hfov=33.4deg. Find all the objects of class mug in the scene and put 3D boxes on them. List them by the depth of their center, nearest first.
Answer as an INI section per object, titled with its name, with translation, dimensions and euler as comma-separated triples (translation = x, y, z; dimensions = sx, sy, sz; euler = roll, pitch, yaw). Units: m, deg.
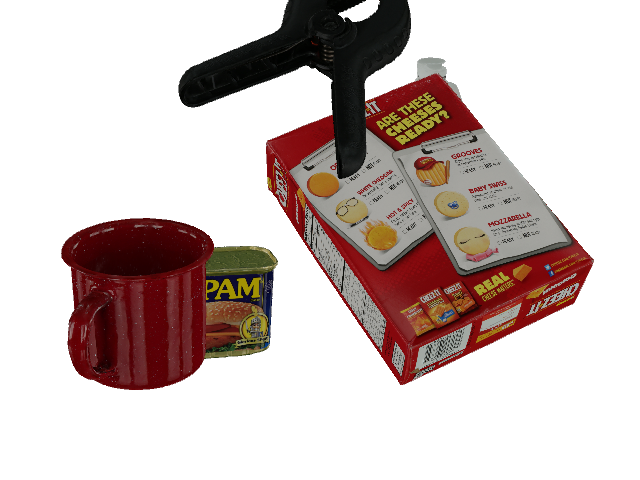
[mug]
translation = -0.117, 0.045, 0.661
dimensions = 0.093, 0.081, 0.117
euler = 10, 25, 18

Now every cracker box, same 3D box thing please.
[cracker box]
translation = 0.078, -0.013, 0.830
dimensions = 0.164, 0.214, 0.072
euler = -24, -31, -19

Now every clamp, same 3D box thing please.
[clamp]
translation = 0.011, -0.111, 0.648
dimensions = 0.120, 0.171, 0.039
euler = 37, -25, 13

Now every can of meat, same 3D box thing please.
[can of meat]
translation = -0.091, 0.054, 0.929
dimensions = 0.102, 0.084, 0.057
euler = -2, 19, -18

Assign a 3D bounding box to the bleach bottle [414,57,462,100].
[bleach bottle]
translation = 0.110, -0.073, 1.170
dimensions = 0.102, 0.251, 0.068
euler = -14, 27, -31
